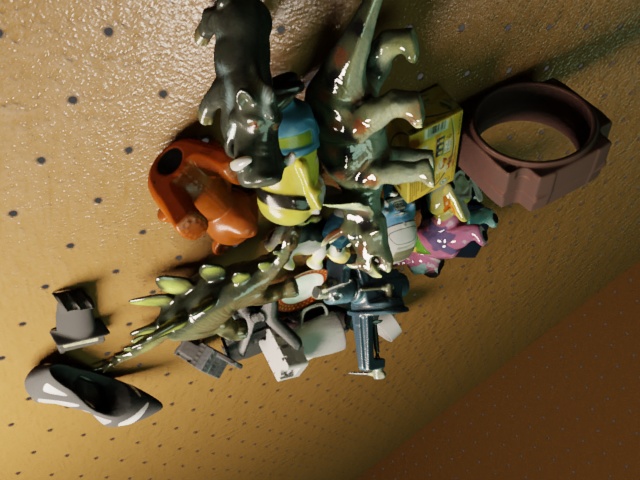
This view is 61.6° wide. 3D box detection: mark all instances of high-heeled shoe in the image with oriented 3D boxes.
[{"bbox_3d":[-0.367,0.252,0.910,0.248,0.086,0.145,14,139,-34],"label":"high-heeled shoe"}]

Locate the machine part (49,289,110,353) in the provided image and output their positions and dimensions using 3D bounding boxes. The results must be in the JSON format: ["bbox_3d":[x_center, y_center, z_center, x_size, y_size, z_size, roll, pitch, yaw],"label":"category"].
[{"bbox_3d":[-0.359,0.122,0.797,0.084,0.039,0.138,-8,144,-22],"label":"machine part"}]

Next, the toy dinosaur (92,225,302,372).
[{"bbox_3d":[-0.193,0.108,0.843,0.198,0.105,0.471,3,146,-49],"label":"toy dinosaur"}]

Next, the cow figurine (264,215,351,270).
[{"bbox_3d":[-0.002,-0.004,0.910,0.167,0.068,0.098,1,130,-44],"label":"cow figurine"}]

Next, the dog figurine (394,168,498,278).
[{"bbox_3d":[0.214,-0.021,1.039,0.219,0.191,0.108,-26,-163,40],"label":"dog figurine"}]

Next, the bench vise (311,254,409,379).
[{"bbox_3d":[0.086,0.146,1.023,0.129,0.240,0.223,-8,174,43],"label":"bench vise"}]

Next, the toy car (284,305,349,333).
[{"bbox_3d":[-0.003,0.173,1.169,0.202,0.053,0.089,-12,123,-33],"label":"toy car"}]

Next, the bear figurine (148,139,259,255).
[{"bbox_3d":[-0.126,-0.039,0.689,0.120,0.132,0.195,-51,144,-8],"label":"bear figurine"}]

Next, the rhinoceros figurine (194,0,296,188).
[{"bbox_3d":[-0.070,-0.147,0.539,0.073,0.190,0.112,-7,-177,-37],"label":"rhinoceros figurine"}]

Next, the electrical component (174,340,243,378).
[{"bbox_3d":[-0.203,0.224,1.000,0.048,0.119,0.074,-60,154,-13],"label":"electrical component"}]

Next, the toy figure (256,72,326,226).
[{"bbox_3d":[-0.042,-0.104,0.650,0.089,0.082,0.179,-1,123,14],"label":"toy figure"}]

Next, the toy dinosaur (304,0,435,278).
[{"bbox_3d":[0.045,-0.141,0.693,0.192,0.131,0.404,-8,128,14],"label":"toy dinosaur"}]

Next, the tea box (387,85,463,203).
[{"bbox_3d":[0.162,-0.146,0.848,0.098,0.068,0.169,-26,150,-10],"label":"tea box"}]

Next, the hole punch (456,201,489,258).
[{"bbox_3d":[0.299,-0.025,1.128,0.142,0.092,0.115,5,129,-41],"label":"hole punch"}]

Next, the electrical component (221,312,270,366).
[{"bbox_3d":[-0.139,0.179,1.053,0.115,0.058,0.134,-23,148,-19],"label":"electrical component"}]

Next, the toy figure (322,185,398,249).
[{"bbox_3d":[0.067,-0.053,0.868,0.154,0.064,0.057,-49,167,-19],"label":"toy figure"}]

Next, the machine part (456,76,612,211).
[{"bbox_3d":[0.329,-0.159,0.848,0.201,0.202,0.087,-26,147,-9],"label":"machine part"}]

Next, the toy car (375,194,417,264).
[{"bbox_3d":[0.128,-0.011,0.964,0.109,0.103,0.161,-16,157,-23],"label":"toy car"}]

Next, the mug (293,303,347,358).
[{"bbox_3d":[-0.012,0.188,1.085,0.107,0.081,0.109,-18,106,-19],"label":"mug"}]
